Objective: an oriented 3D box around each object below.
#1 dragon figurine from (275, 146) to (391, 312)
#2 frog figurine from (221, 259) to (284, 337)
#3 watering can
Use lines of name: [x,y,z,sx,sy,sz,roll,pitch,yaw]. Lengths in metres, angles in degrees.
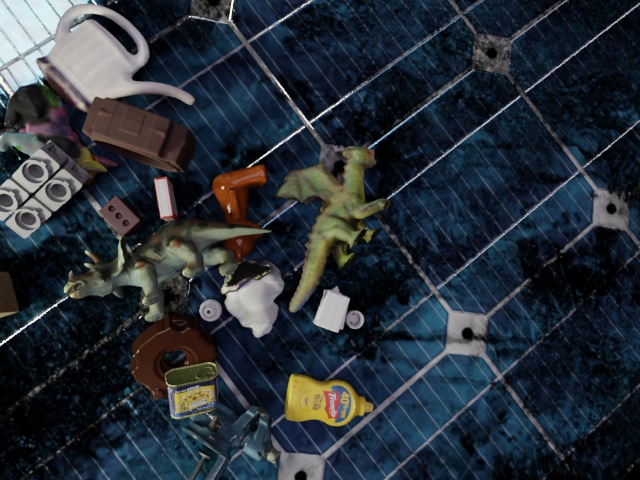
dragon figurine: [0.004,-0.059,1.178,0.245,0.120,0.413,42,78,16]
frog figurine: [-0.138,0.126,1.134,0.138,0.124,0.156,-34,126,-17]
watering can: [-0.460,-0.366,1.128,0.348,0.103,0.226,45,81,4]
